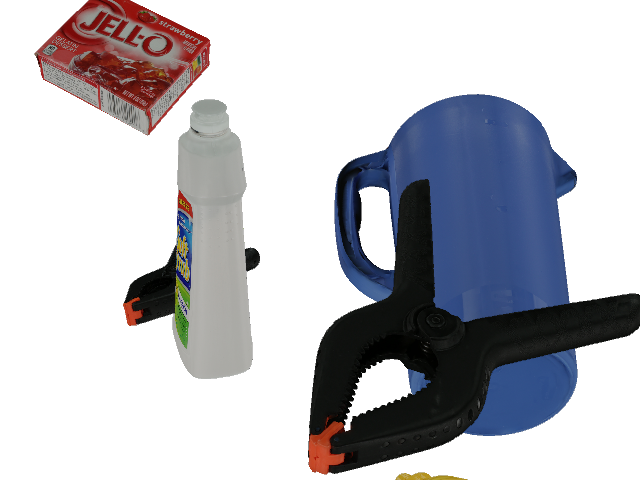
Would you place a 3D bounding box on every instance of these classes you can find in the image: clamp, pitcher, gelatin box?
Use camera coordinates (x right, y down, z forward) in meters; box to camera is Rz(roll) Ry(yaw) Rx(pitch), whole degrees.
[{"bbox_3d":[-0.150,0.044,1.205,0.120,0.039,0.171,-2,28,30],"label":"clamp"},{"bbox_3d":[0.058,0.048,0.598,0.209,0.036,0.165,-34,54,-30],"label":"clamp"},{"bbox_3d":[0.103,0.015,0.768,0.149,0.242,0.145,-33,-57,28],"label":"pitcher"},{"bbox_3d":[-0.129,-0.120,0.700,0.089,0.073,0.030,29,-30,12],"label":"gelatin box"}]

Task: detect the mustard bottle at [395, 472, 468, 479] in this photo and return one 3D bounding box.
[{"bbox_3d":[0.125,0.249,0.902,0.096,0.058,0.192,-18,27,-28],"label":"mustard bottle"}]

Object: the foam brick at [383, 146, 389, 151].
[{"bbox_3d":[0.104,-0.063,1.016,0.053,0.078,0.051,-43,38,-23],"label":"foam brick"}]

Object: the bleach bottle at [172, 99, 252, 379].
[{"bbox_3d":[-0.095,-0.006,0.919,0.068,0.251,0.103,-7,35,-14],"label":"bleach bottle"}]
